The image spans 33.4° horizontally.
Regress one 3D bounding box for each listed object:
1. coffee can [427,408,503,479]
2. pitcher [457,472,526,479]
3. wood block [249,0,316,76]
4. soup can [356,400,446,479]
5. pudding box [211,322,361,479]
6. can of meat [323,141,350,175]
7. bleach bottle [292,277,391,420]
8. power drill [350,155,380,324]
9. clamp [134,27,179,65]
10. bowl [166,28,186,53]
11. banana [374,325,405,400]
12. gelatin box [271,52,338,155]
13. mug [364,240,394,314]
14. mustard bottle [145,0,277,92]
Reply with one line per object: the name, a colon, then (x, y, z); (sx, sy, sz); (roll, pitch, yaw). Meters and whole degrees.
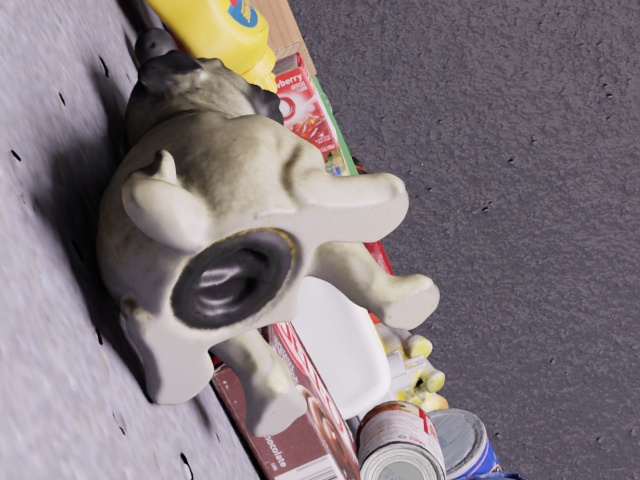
coffee can: (0.141, 0.258, 1.093); (0.103, 0.103, 0.140); (-103, 169, -62)
pitcher: (0.176, 0.355, 1.001); (0.145, 0.149, 0.243); (46, -20, 60)
wood block: (-0.086, -0.243, 1.001); (0.090, 0.090, 0.206); (50, 17, -76)
soup can: (0.062, 0.173, 0.836); (0.102, 0.068, 0.068); (-76, 143, -81)
pudding box: (-0.016, 0.087, 0.553); (0.090, 0.039, 0.113); (-99, 165, -70)
can of meat: (-0.019, -0.058, 0.910); (0.102, 0.084, 0.057); (-106, 175, -48)
bleach bottle: (0.016, 0.085, 0.784); (0.250, 0.068, 0.102); (55, 12, -77)
power drill: (0.044, -0.002, 1.192); (0.184, 0.057, 0.187); (-129, -157, -61)
clamp: (-0.065, -0.048, 0.653); (0.171, 0.039, 0.120); (63, 8, 32)
bowl: (-0.085, -0.164, 0.852); (0.162, 0.055, 0.162); (-23, 90, -85)
banana: (0.065, 0.149, 1.148); (0.069, 0.037, 0.198); (55, 13, -66)
gelatin box: (-0.041, -0.086, 0.778); (0.030, 0.089, 0.073); (-98, 165, -55)
mug: (0.017, 0.021, 0.959); (0.093, 0.081, 0.117); (54, 14, -67)
mustard bottle: (-0.084, -0.162, 0.683); (0.191, 0.058, 0.096); (53, 10, -35)
